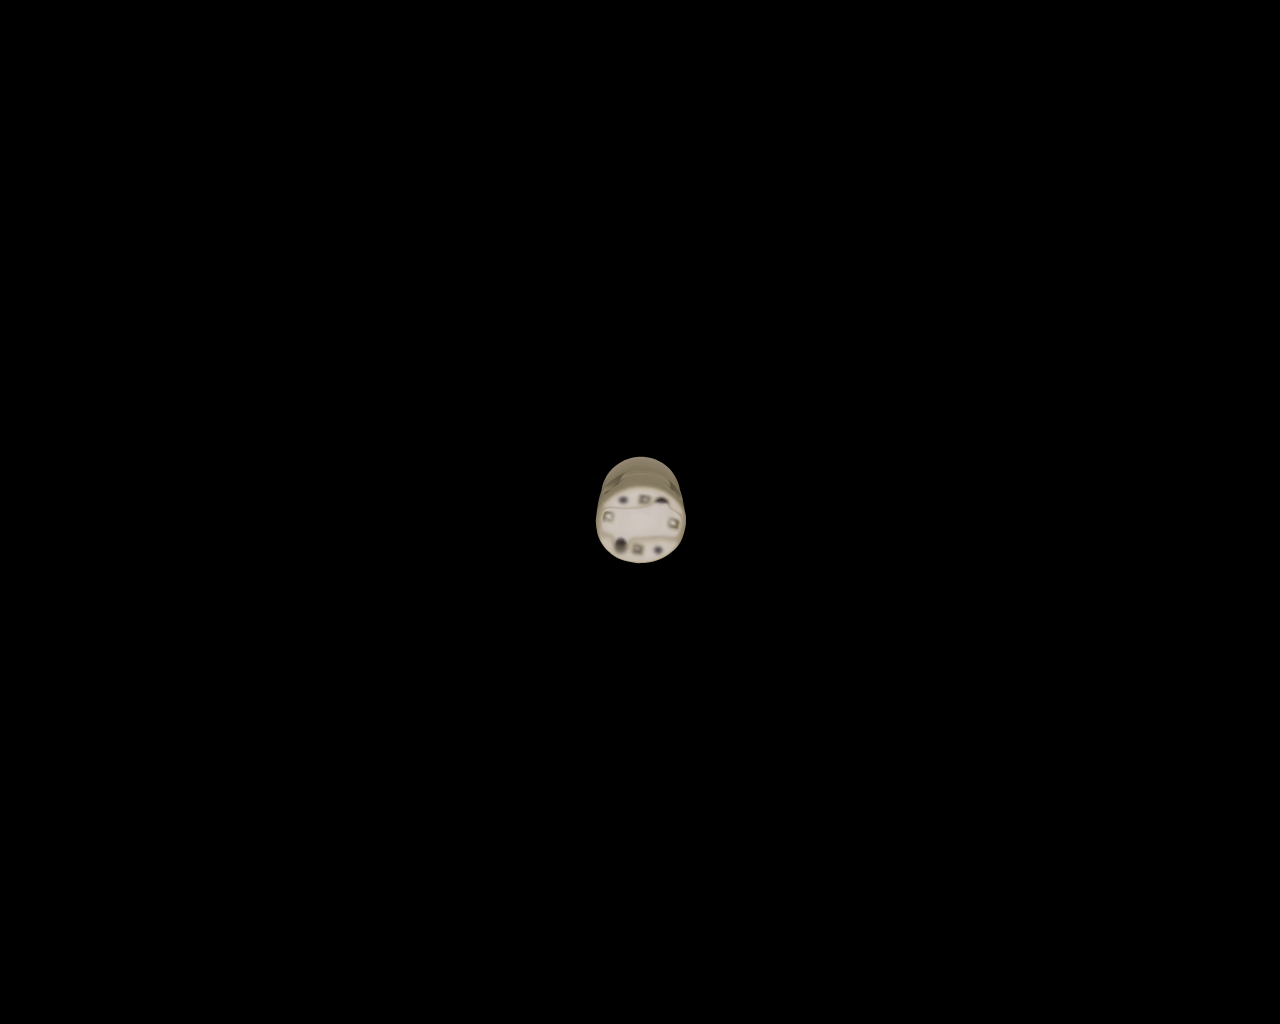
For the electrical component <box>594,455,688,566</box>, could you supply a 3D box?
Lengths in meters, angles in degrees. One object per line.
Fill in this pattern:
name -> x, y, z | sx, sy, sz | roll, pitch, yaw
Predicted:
electrical component -> 0.001, -0.003, 0.650 | 0.055, 0.055, 0.047 | 0, 28, 0
